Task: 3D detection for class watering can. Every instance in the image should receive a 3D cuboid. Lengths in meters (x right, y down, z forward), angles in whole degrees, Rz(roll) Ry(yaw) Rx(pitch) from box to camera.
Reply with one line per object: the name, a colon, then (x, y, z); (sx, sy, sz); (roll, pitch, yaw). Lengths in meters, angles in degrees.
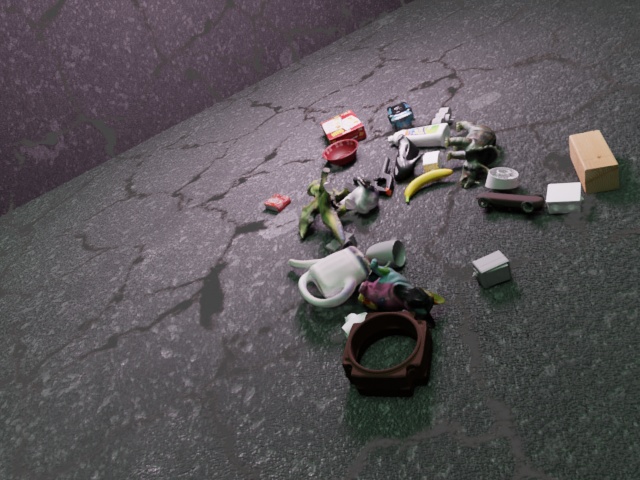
watering can: (0.029, 0.090, 1.569); (0.225, 0.102, 0.352); (-27, 27, -8)

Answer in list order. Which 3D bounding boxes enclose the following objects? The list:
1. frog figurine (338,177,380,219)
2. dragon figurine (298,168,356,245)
frog figurine: (0.134, -0.132, 1.835); (0.122, 0.158, 0.140); (24, 16, -33)
dragon figurine: (0.005, -0.090, 1.794); (0.121, 0.421, 0.238); (23, -46, -23)
